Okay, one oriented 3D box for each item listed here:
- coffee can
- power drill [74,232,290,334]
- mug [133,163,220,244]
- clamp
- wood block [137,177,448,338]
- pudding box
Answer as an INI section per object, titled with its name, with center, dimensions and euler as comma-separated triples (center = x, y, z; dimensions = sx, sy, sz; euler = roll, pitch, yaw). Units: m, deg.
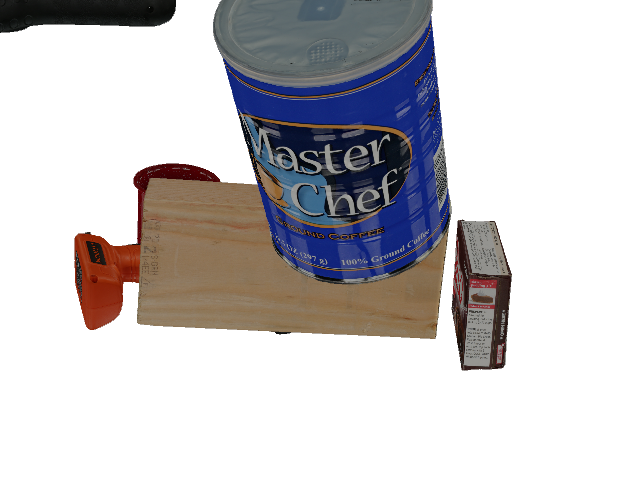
[coffee can]
center = 0.011, -0.061, 0.541
dimensions = 0.103, 0.102, 0.140
euler = 0, -43, 12
[power drill]
center = -0.119, 0.037, 0.951
dimensions = 0.187, 0.057, 0.185
euler = -3, 24, -20
[mug]
center = -0.161, -0.033, 1.162
dimensions = 0.093, 0.081, 0.117
euler = -7, 30, -24
[clamp]
center = -0.174, -0.142, 0.606
dimensions = 0.171, 0.039, 0.120
euler = -6, 23, -13
[wood block]
center = -0.023, 0.012, 0.762
dimensions = 0.206, 0.090, 0.091
euler = 3, 12, -7
[pudding box]
center = 0.134, 0.044, 0.902
dimensions = 0.039, 0.090, 0.113
euler = 0, 24, 0
